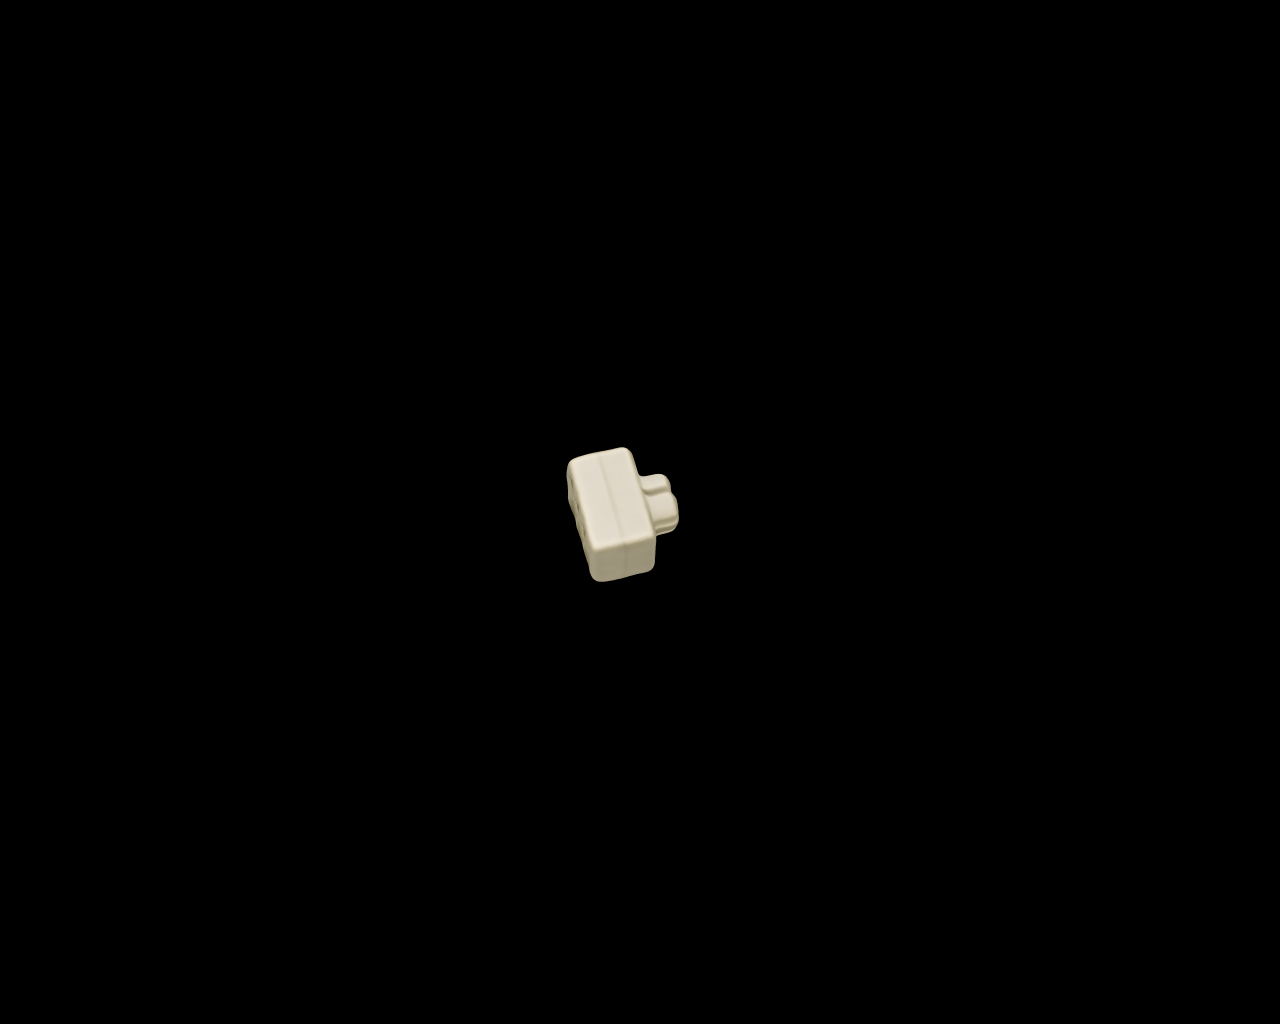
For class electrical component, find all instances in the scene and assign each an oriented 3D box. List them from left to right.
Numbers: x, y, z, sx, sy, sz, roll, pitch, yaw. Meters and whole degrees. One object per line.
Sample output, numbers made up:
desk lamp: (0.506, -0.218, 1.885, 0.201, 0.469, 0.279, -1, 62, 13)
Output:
electrical component: (0.001, -0.003, 0.650, 0.077, 0.066, 0.047, -13, -28, -7)
